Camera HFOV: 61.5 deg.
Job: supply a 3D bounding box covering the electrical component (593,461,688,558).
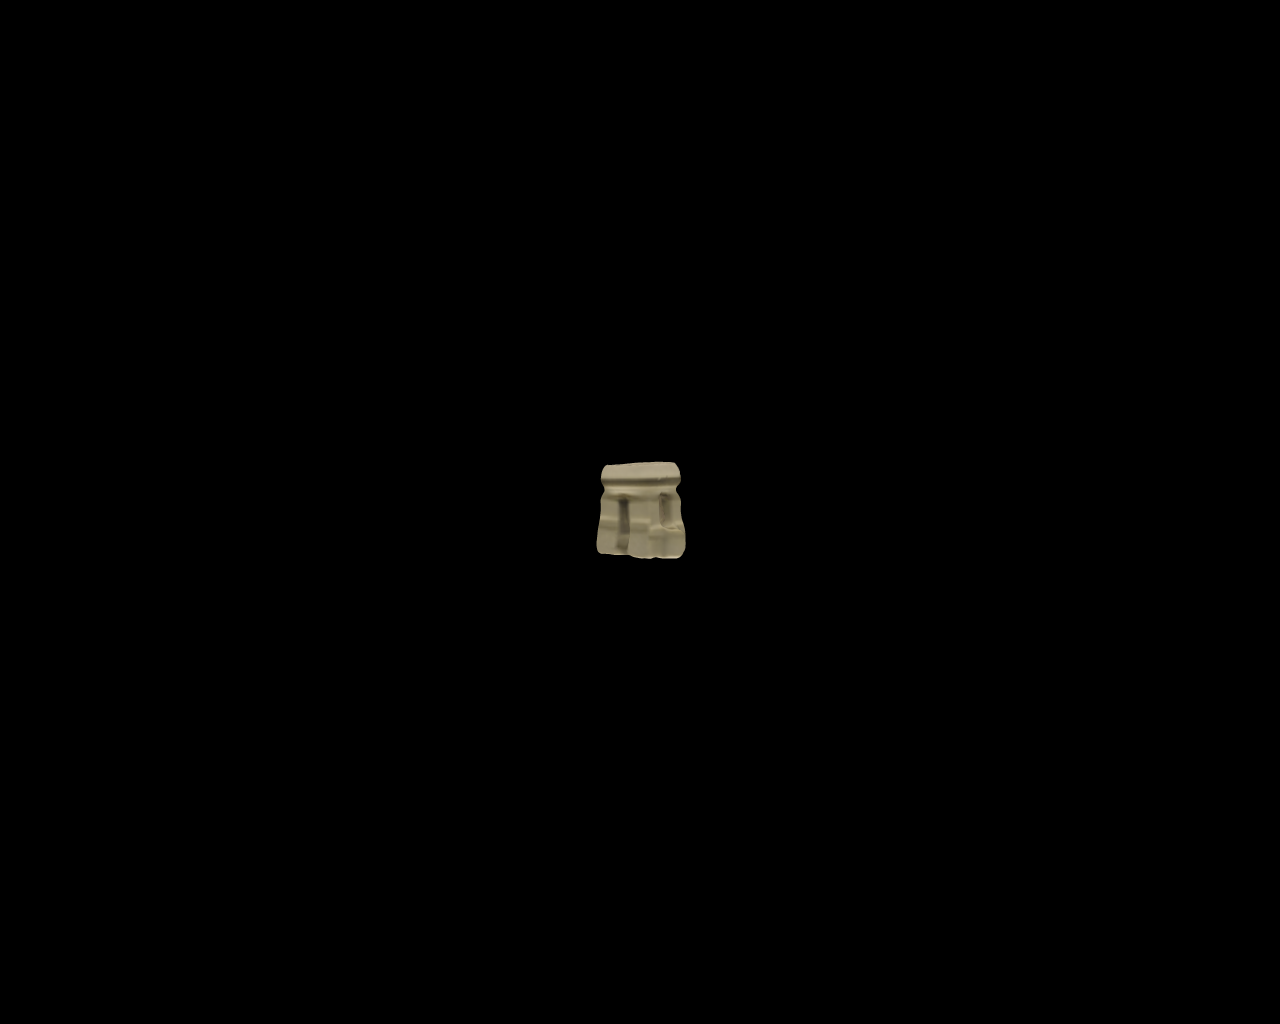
[{"bbox_3d":[0.001,-0.003,0.650,0.066,0.055,0.048,3,5,37],"label":"electrical component"}]
